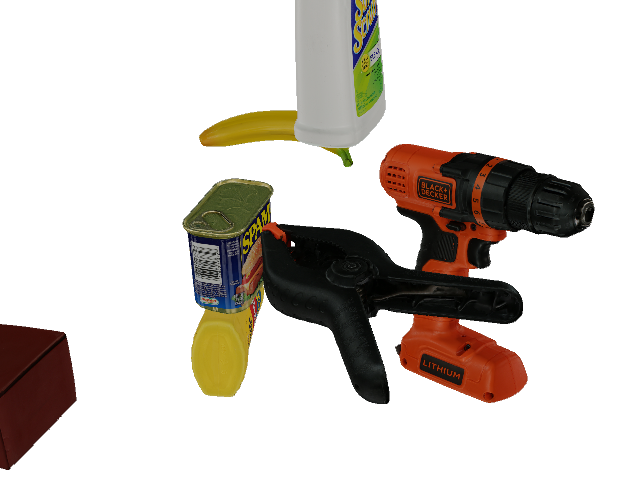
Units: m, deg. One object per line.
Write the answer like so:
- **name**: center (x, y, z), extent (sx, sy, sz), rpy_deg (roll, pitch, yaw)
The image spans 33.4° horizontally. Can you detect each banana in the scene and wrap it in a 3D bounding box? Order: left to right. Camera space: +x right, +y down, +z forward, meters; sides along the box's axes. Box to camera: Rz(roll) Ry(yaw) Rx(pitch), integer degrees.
- **banana**: center (-0.047, -0.131, 1.289), extent (0.198, 0.037, 0.069), rpy_deg (8, 39, 18)

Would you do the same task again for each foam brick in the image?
- **foam brick**: center (-0.197, 0.095, 0.666), extent (0.053, 0.051, 0.078), rpy_deg (7, 29, 21)

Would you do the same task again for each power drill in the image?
- **power drill**: center (0.123, 0.025, 0.820), extent (0.057, 0.188, 0.185), rpy_deg (-17, 25, -40)

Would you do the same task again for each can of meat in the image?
- **can of meat**: center (-0.079, 0.005, 0.957), extent (0.057, 0.084, 0.102), rpy_deg (8, 31, 16)

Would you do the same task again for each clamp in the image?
- **clamp**: center (0.017, 0.036, 0.622), extent (0.172, 0.039, 0.120), rpy_deg (19, 32, 37)

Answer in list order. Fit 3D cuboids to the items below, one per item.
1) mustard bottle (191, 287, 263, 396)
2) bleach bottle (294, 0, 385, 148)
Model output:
- **mustard bottle**: center (-0.097, 0.081, 1.172), extent (0.058, 0.096, 0.191), rpy_deg (2, 28, 4)
- **bleach bottle**: center (0.012, -0.214, 0.925), extent (0.068, 0.251, 0.102), rpy_deg (10, 34, 23)
